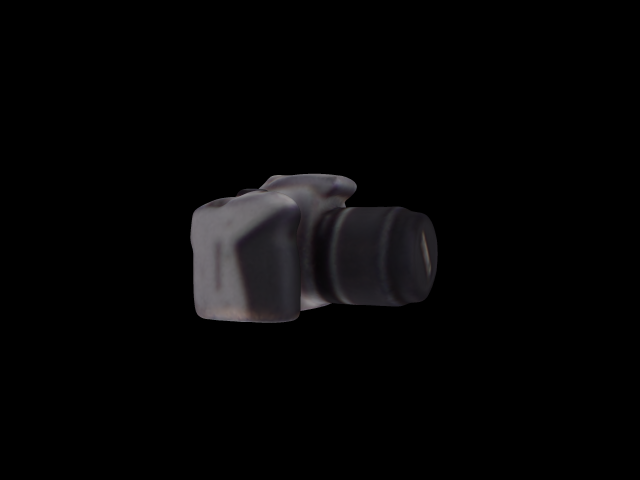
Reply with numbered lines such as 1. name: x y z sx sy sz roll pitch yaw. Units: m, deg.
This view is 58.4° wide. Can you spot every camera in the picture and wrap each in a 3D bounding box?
1. camera: 0.004 0.001 0.400 0.136 0.101 0.144 0 0 29
